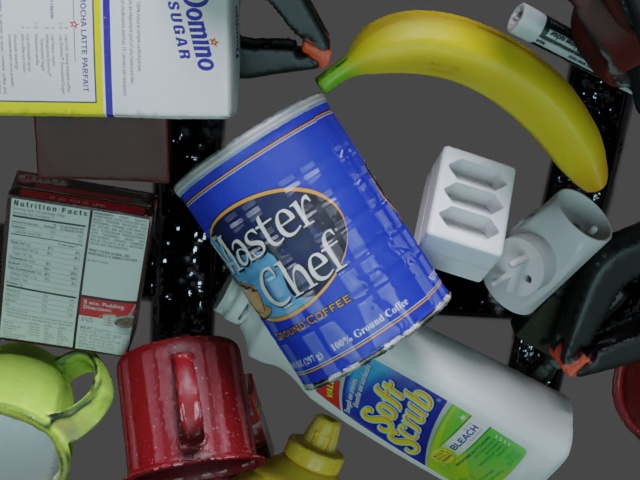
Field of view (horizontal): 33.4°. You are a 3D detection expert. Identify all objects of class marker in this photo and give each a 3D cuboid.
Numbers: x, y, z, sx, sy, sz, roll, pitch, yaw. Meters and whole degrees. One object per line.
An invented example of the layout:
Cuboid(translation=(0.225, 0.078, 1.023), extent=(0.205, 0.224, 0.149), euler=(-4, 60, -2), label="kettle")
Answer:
Cuboid(translation=(0.167, -0.107, 0.638), extent=(0.121, 0.020, 0.020), euler=(24, 116, -15), label="marker")

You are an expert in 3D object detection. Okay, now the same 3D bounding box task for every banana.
Cuboid(translation=(0.098, -0.090, 0.635), extent=(0.197, 0.037, 0.070), euler=(19, 119, -14), label="banana")

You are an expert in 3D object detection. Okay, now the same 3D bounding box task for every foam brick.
Cuboid(translation=(-0.125, -0.068, 0.629), extent=(0.078, 0.051, 0.053), euler=(3, 119, -4), label="foam brick")

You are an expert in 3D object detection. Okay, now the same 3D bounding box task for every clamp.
Cuboid(translation=(-0.068, -0.150, 0.594), extent=(0.171, 0.039, 0.120), euler=(15, 122, -9), label="clamp")
Cuboid(translation=(0.227, 0.003, 0.683), extent=(0.210, 0.036, 0.164), euler=(-37, 113, 6), label="clamp")

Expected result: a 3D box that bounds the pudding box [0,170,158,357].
Cuboid(translation=(-0.157, 0.017, 0.685), extent=(0.090, 0.039, 0.114), euler=(10, 117, -8), label="pudding box")

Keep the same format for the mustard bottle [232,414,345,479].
Cuboid(translation=(-0.030, 0.209, 0.726), extent=(0.096, 0.058, 0.191), euler=(22, 94, -1), label="mustard bottle")

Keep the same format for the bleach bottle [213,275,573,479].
Cuboid(translation=(0.042, 0.095, 0.723), extent=(0.250, 0.068, 0.103), euler=(27, 131, -11), label="bleach bottle")

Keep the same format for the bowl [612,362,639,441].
Cuboid(translation=(0.292, 0.107, 0.745), extent=(0.162, 0.055, 0.162), euler=(-1, 120, -2), label="bowl")

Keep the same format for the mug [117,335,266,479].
Cuboid(translation=(-0.085, 0.107, 0.677), extent=(0.093, 0.081, 0.117), euler=(-8, 161, -8), label="mug")

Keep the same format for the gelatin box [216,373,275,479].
Cuboid(translation=(-0.083, 0.139, 0.762), extent=(0.089, 0.030, 0.073), euler=(-11, 119, 4), label="gelatin box")

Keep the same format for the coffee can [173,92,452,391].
Cuboid(translation=(-0.004, 0.001, 0.618), extent=(0.103, 0.102, 0.140), euler=(-32, 92, 15), label="coffee can")

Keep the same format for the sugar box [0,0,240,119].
Cuboid(translation=(-0.131, -0.112, 0.563), extent=(0.176, 0.048, 0.093), euler=(2, 101, 2), label="sugar box")
